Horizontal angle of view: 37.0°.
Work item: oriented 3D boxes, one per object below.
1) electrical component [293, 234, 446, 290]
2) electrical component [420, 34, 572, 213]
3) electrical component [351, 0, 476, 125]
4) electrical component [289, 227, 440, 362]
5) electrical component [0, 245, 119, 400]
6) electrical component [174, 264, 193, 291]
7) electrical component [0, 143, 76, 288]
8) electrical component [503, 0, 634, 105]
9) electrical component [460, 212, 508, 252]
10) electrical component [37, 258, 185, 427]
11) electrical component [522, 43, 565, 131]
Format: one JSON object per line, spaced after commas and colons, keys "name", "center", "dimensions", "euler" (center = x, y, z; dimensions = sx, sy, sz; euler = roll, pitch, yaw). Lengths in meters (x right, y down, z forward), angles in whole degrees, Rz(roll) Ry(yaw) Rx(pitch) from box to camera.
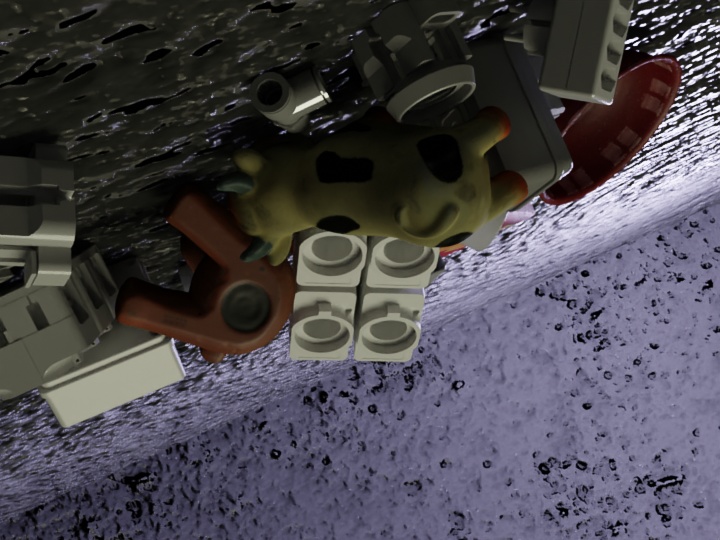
{"name": "electrical component", "center": [0.006, -0.022, 0.995], "dimensions": [0.109, 0.108, 0.056], "euler": [-19, 167, -26]}
{"name": "electrical component", "center": [0.092, -0.100, 0.760], "dimensions": [0.057, 0.113, 0.078], "euler": [-16, 168, -26]}
{"name": "electrical component", "center": [0.035, -0.125, 0.651], "dimensions": [0.058, 0.057, 0.078], "euler": [-16, 168, -41]}
{"name": "electrical component", "center": [0.000, 0.000, 0.860], "dimensions": [0.105, 0.060, 0.186], "euler": [2, 138, -6]}
{"name": "electrical component", "center": [-0.227, 0.038, 0.757], "dimensions": [0.089, 0.061, 0.150], "euler": [-25, -171, 2]}
{"name": "electrical component", "center": [-0.157, 0.028, 1.040], "dimensions": [0.074, 0.052, 0.138], "euler": [-24, 171, -3]}
{"name": "electrical component", "center": [-0.189, -0.031, 0.584], "dimensions": [0.057, 0.078, 0.058], "euler": [2, 159, -27]}
{"name": "electrical component", "center": [0.130, -0.155, 0.695], "dimensions": [0.076, 0.083, 0.047], "euler": [14, -171, 26]}
{"name": "electrical component", "center": [0.094, -0.076, 0.943], "dimensions": [0.060, 0.108, 0.108], "euler": [18, 161, -8]}
{"name": "electrical component", "center": [-0.211, 0.057, 0.876], "dimensions": [0.109, 0.108, 0.056], "euler": [-22, 135, -10]}
{"name": "electrical component", "center": [0.128, -0.128, 0.802], "dimensions": [0.047, 0.076, 0.066], "euler": [-20, 170, -24]}
